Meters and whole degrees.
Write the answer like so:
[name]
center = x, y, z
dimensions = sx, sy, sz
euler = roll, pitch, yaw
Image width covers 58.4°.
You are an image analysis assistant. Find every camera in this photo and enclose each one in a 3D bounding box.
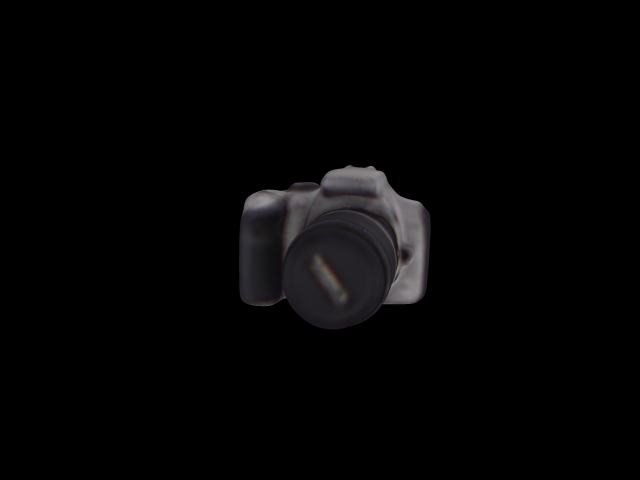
[camera]
center = 0.004, 0.001, 0.400
dimensions = 0.143, 0.101, 0.137
euler = 2, 12, 11
